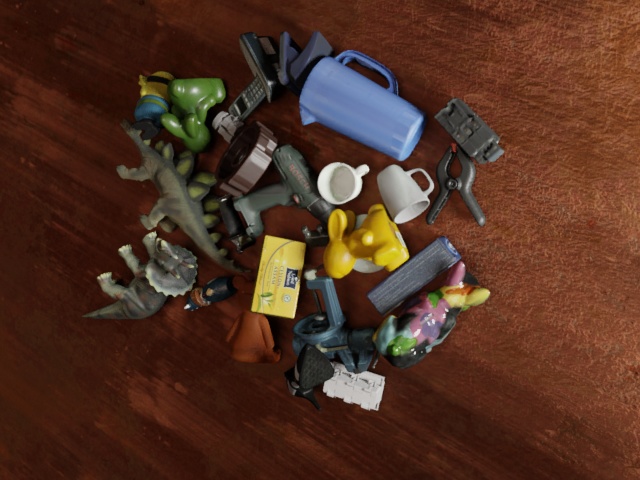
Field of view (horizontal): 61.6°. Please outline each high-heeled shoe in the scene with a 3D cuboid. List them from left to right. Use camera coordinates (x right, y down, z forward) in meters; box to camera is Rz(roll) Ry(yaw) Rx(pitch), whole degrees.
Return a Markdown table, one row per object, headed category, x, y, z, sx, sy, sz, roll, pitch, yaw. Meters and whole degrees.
| category | x | y | z | sx | sy | sz | roll | pitch | yaw |
| --- | --- | --- | --- | --- | --- | --- | --- | --- | --- |
| high-heeled shoe | -0.041 | 0.271 | 1.172 | 0.145 | 0.086 | 0.248 | 44 | 148 | 42 |

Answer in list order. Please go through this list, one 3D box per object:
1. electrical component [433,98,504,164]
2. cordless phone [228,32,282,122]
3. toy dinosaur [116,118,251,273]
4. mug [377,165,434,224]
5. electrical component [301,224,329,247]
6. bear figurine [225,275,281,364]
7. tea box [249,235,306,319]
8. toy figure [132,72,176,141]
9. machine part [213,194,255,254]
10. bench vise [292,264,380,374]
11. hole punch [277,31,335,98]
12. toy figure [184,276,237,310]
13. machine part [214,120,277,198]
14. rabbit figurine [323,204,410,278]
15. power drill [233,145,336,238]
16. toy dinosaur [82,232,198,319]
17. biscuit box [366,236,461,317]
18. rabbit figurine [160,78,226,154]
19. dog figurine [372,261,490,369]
| category | x | y | z | sx | sy | sz | roll | pitch | yaw |
| --- | --- | --- | --- | --- | --- | --- | --- | --- | --- |
| electrical component | 0.288 | -0.202 | 1.016 | 0.134 | 0.115 | 0.058 | 49 | 115 | 10 |
| cordless phone | -0.162 | -0.358 | 1.211 | 0.184 | 0.089 | 0.146 | -32 | 84 | 41 |
| toy dinosaur | -0.337 | -0.097 | 1.294 | 0.198 | 0.105 | 0.471 | -30 | 93 | 19 |
| mug | 0.170 | -0.106 | 1.094 | 0.109 | 0.081 | 0.107 | -42 | 66 | 29 |
| electrical component | -0.002 | -0.004 | 1.170 | 0.063 | 0.093 | 0.021 | -7 | 57 | 19 |
| bear figurine | -0.154 | 0.186 | 1.258 | 0.120 | 0.132 | 0.196 | 2 | 77 | 12 |
| tea box | -0.093 | 0.083 | 1.185 | 0.098 | 0.068 | 0.169 | 10 | 77 | -9 |
| toy figure | -0.384 | -0.318 | 1.266 | 0.089 | 0.082 | 0.180 | 2 | 54 | -4 |
| machine part | -0.197 | -0.041 | 1.246 | 0.039 | 0.084 | 0.138 | -17 | 102 | 32 |
| bench vise | 0.028 | 0.173 | 1.160 | 0.224 | 0.129 | 0.240 | -6 | 107 | 33 |
| hole punch | -0.027 | -0.366 | 1.123 | 0.092 | 0.142 | 0.115 | 2 | 85 | 18 |
| toy figure | -0.272 | 0.132 | 1.315 | 0.154 | 0.064 | 0.058 | -22 | 52 | 27 |
| machine part | -0.164 | -0.178 | 1.186 | 0.056 | 0.179 | 0.179 | 32 | 113 | -28 |
| rabbit figurine | 0.074 | 0.009 | 1.103 | 0.173 | 0.122 | 0.162 | -32 | 79 | 21 |
| power drill | -0.080 | -0.079 | 1.201 | 0.207 | 0.086 | 0.232 | -26 | 94 | 27 |
| toy dinosaur | -0.450 | 0.124 | 1.364 | 0.192 | 0.131 | 0.404 | 47 | 117 | 12 |
| biscuit box | 0.194 | 0.075 | 1.117 | 0.202 | 0.059 | 0.063 | -40 | 79 | 22 |
| rabbit figurine | -0.286 | -0.281 | 1.233 | 0.121 | 0.159 | 0.170 | -2 | 105 | 12 |
| dog figurine | 0.224 | 0.142 | 1.056 | 0.108 | 0.191 | 0.219 | 50 | 127 | 16 |
